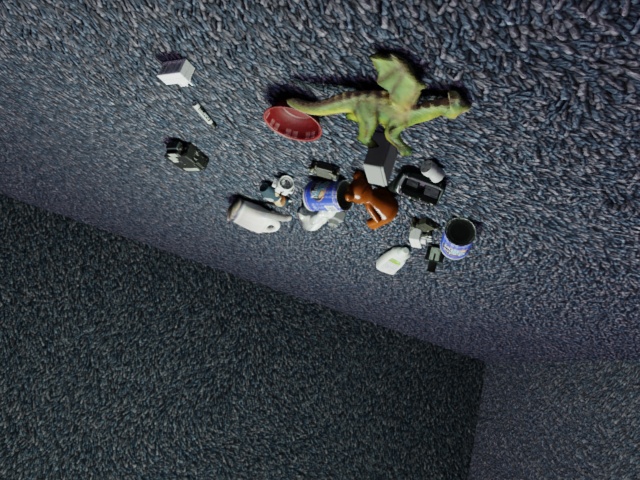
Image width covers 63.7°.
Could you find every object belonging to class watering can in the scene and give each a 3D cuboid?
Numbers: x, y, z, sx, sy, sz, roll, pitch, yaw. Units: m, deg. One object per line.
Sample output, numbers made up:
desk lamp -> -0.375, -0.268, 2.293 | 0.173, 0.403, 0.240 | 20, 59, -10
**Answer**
watering can -> -0.256, -0.099, 2.102 | 0.223, 0.105, 0.344 | 24, 162, -19

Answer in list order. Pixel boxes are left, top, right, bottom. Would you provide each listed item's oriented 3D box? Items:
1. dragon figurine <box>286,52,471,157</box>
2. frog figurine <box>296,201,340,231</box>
dragon figurine -> 0.132, -0.326, 1.157 | 0.410, 0.125, 0.237 | 15, 144, -2
frog figurine -> 0.006, -0.095, 1.880 | 0.159, 0.122, 0.138 | 0, -170, 19
